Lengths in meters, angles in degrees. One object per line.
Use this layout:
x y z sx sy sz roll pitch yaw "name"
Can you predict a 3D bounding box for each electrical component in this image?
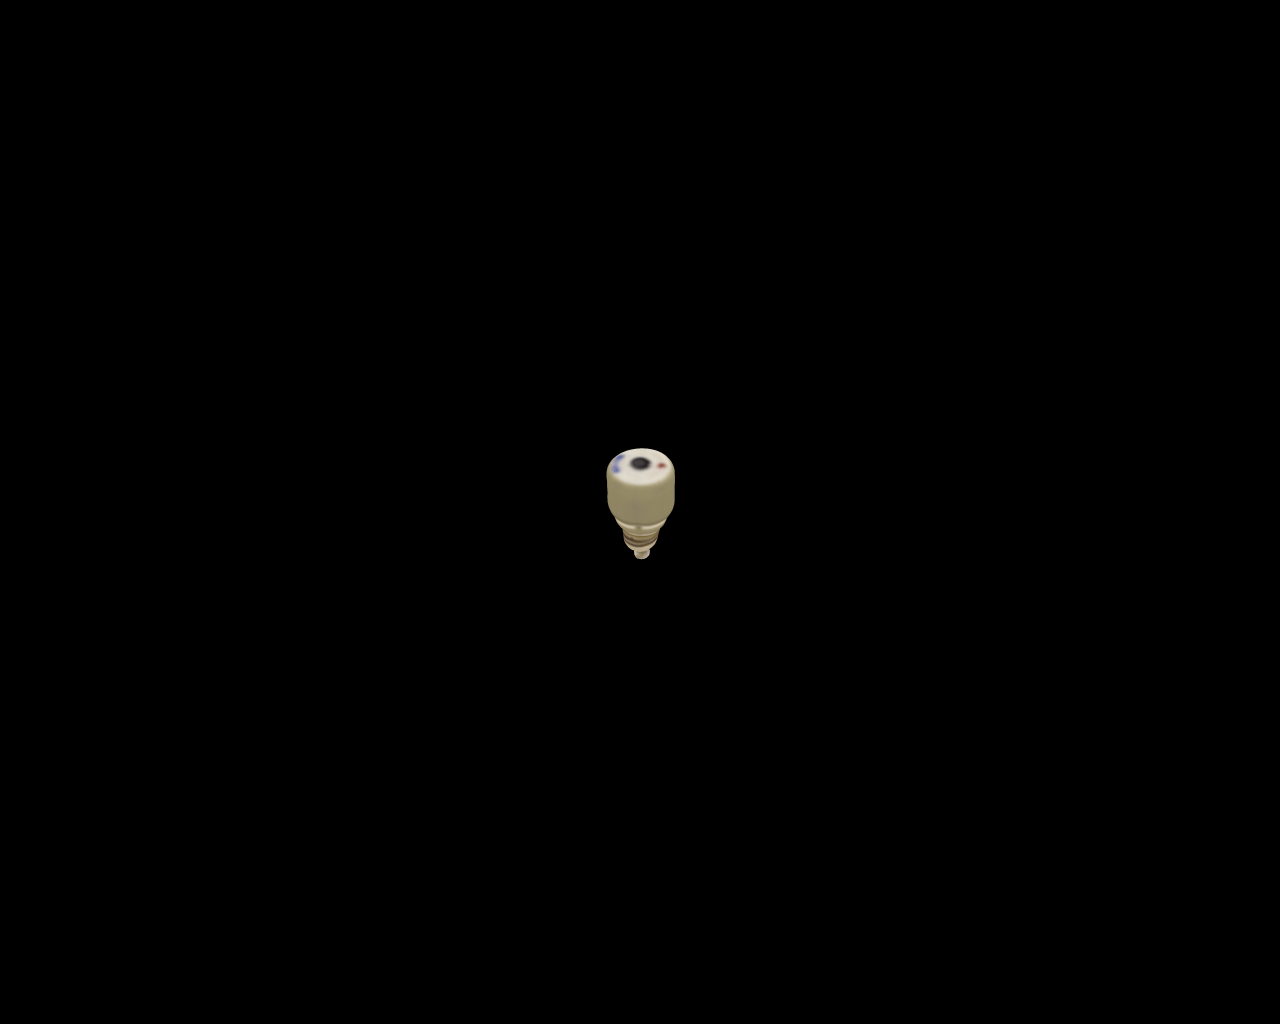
0.001 -0.003 0.650 0.040 0.078 0.040 0 40 0 "electrical component"
